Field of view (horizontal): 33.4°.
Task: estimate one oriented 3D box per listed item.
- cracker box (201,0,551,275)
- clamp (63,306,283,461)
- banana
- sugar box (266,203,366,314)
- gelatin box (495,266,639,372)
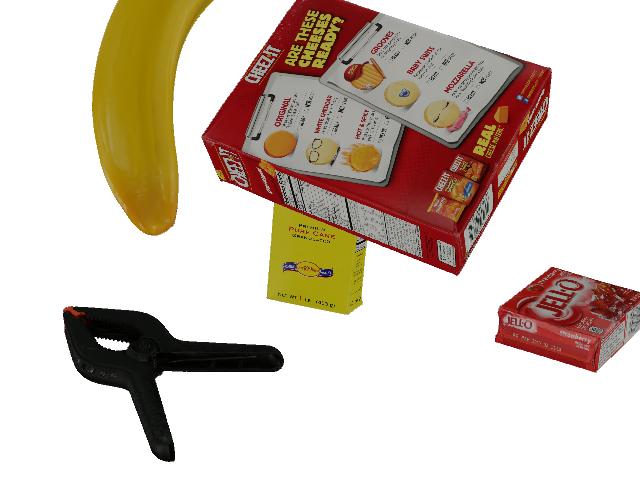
[{"bbox_3d":[0.045,-0.086,0.815,0.214,0.164,0.072,22,-25,20],"label":"cracker box"},{"bbox_3d":[-0.150,0.108,0.980,0.210,0.036,0.164,28,39,32],"label":"clamp"},{"bbox_3d":[-0.070,-0.092,0.508,0.070,0.197,0.037,15,-31,9],"label":"banana"},{"bbox_3d":[0.000,-0.022,1.058,0.093,0.176,0.048,9,16,21],"label":"sugar box"},{"bbox_3d":[0.172,0.052,0.731,0.073,0.030,0.089,17,27,32],"label":"gelatin box"}]
